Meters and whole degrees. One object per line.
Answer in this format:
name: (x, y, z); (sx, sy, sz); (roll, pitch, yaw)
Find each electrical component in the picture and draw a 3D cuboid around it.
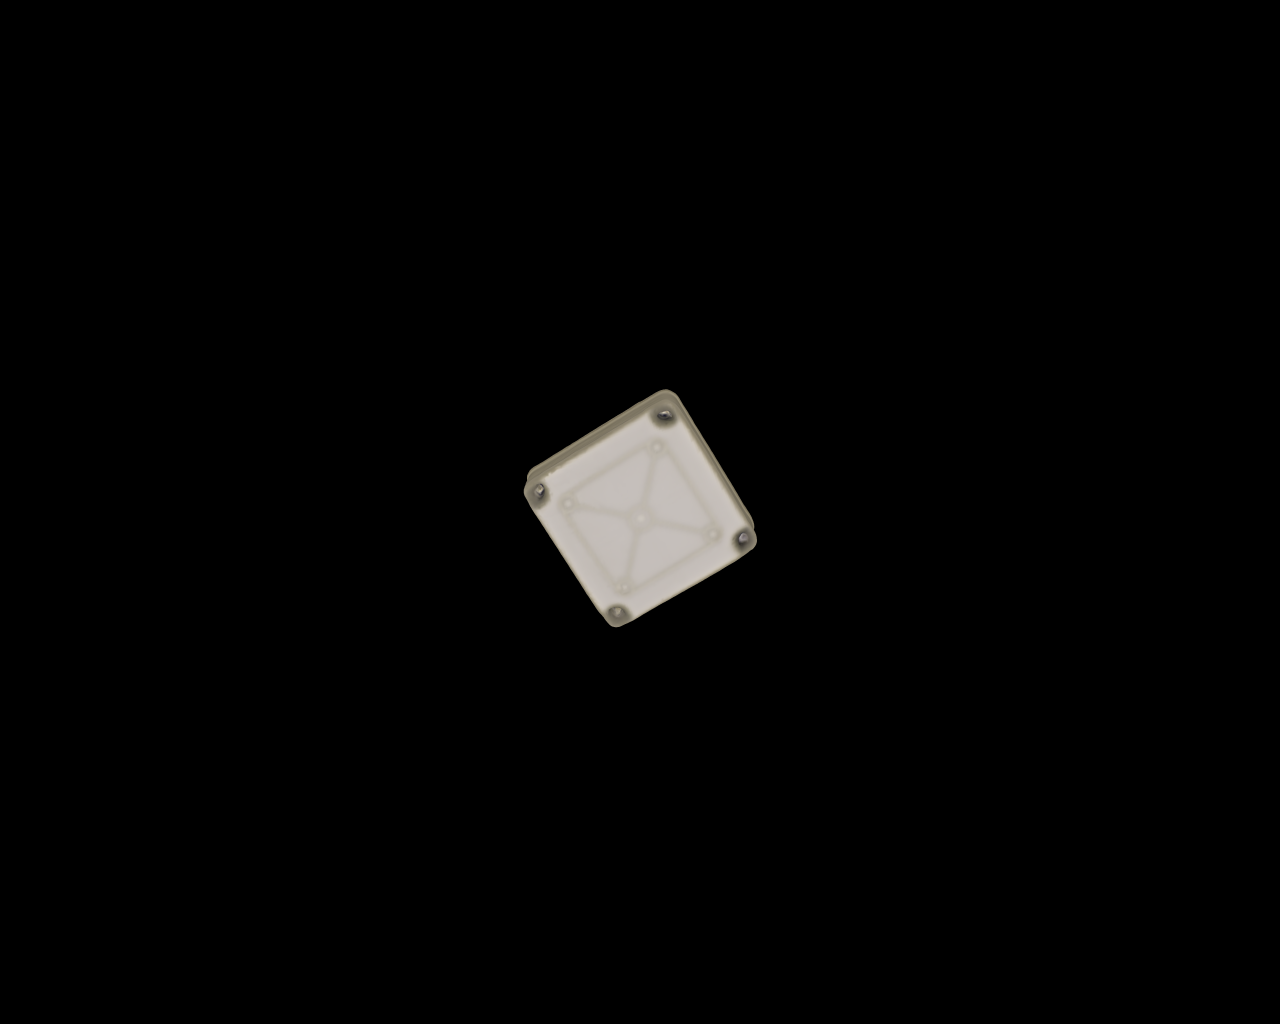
electrical component: (0.001, -0.003, 0.650); (0.109, 0.108, 0.056); (-31, 11, 7)
